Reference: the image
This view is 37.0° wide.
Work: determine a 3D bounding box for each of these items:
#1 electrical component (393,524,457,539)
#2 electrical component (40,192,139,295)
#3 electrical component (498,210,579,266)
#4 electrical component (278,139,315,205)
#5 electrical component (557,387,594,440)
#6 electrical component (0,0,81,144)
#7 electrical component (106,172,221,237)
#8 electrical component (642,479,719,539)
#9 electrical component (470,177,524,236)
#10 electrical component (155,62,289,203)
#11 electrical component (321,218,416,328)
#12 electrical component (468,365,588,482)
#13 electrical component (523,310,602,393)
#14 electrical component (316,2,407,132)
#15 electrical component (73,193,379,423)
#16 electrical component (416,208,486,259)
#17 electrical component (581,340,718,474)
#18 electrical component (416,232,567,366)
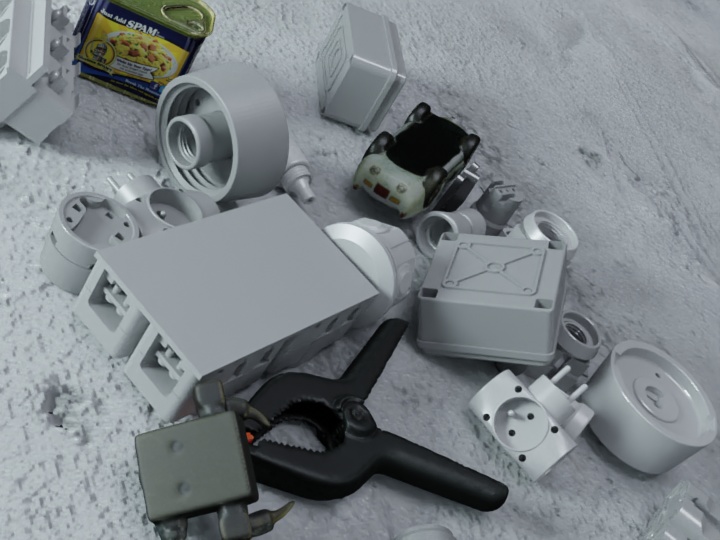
[{"bbox_3d":[0.043,0.192,0.665,0.045,0.045,0.055,17,39,-25],"label":"electrical component"},{"bbox_3d":[-0.181,-0.016,0.714,0.055,0.047,0.055,23,37,-18],"label":"electrical component"},{"bbox_3d":[0.167,-0.018,1.004,0.058,0.057,0.078,-2,50,-41],"label":"electrical component"},{"bbox_3d":[-0.057,-0.081,0.907,0.035,0.035,0.061,-7,55,-44],"label":"electrical component"},{"bbox_3d":[0.157,0.115,0.857,0.046,0.040,0.040,38,34,12],"label":"electrical component"},{"bbox_3d":[-0.249,-0.156,0.804,0.063,0.079,0.121,37,28,-40],"label":"electrical component"},{"bbox_3d":[-0.151,-0.042,0.772,0.079,0.044,0.077,48,37,17],"label":"electrical component"},{"bbox_3d":[0.256,0.204,0.821,0.057,0.058,0.078,38,35,8],"label":"electrical component"},{"bbox_3d":[0.131,-0.061,1.032,0.040,0.046,0.040,22,36,-17],"label":"electrical component"},{"bbox_3d":[-0.113,-0.102,0.825,0.060,0.108,0.108,-21,63,-43],"label":"electrical component"},{"bbox_3d":[0.000,0.000,0.823,0.080,0.080,0.051,45,31,12],"label":"electrical component"},{"bbox_3d":[0.137,0.106,0.819,0.077,0.079,0.044,49,1,17],"label":"electrical component"},{"bbox_3d":[0.171,0.067,0.909,0.066,0.055,0.048,27,36,-12],"label":"electrical component"},{"bbox_3d":[0.000,-0.198,1.054,0.057,0.078,0.113,17,39,-21],"label":"electrical component"},{"bbox_3d":[-0.089,0.022,0.737,0.105,0.060,0.186,47,36,15],"label":"electrical component"},{"bbox_3d":[0.085,-0.035,0.969,0.044,0.044,0.065,48,32,17],"label":"electrical component"},{"bbox_3d":[0.236,0.119,0.899,0.108,0.060,0.108,23,37,-18],"label":"electrical component"},{"bbox_3d":[0.109,0.021,0.869,0.109,0.056,0.108,5,32,14],"label":"electrical component"}]
